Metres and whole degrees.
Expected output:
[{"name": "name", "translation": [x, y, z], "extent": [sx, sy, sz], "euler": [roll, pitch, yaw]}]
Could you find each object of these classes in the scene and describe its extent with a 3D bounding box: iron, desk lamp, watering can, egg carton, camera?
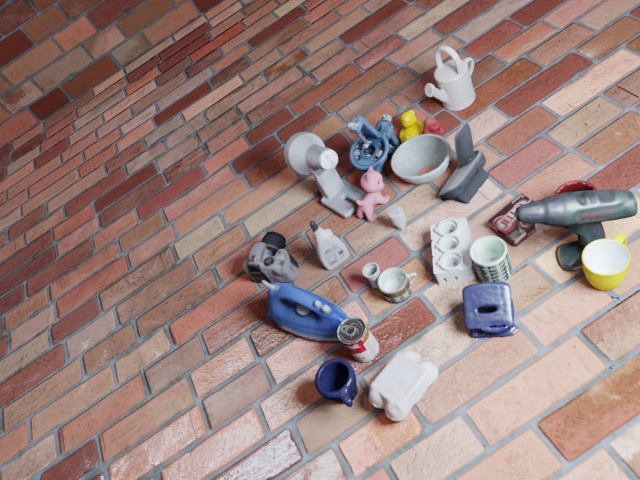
[{"name": "iron", "translation": [-0.028, 0.165, 1.399], "extent": [0.257, 0.142, 0.119], "euler": [14, 62, 36]}, {"name": "desk lamp", "translation": [0.015, -0.195, 1.619], "extent": [0.118, 0.214, 0.202], "euler": [-45, 47, -11]}, {"name": "watering can", "translation": [0.379, -0.474, 1.663], "extent": [0.100, 0.195, 0.173], "euler": [13, 61, 35]}, {"name": "egg carton", "translation": [0.177, 0.309, 1.221], "extent": [0.107, 0.070, 0.150], "euler": [29, 71, 41]}, {"name": "camera", "translation": [-0.133, 0.040, 1.586], "extent": [0.142, 0.101, 0.137], "euler": [0, 54, 28]}]

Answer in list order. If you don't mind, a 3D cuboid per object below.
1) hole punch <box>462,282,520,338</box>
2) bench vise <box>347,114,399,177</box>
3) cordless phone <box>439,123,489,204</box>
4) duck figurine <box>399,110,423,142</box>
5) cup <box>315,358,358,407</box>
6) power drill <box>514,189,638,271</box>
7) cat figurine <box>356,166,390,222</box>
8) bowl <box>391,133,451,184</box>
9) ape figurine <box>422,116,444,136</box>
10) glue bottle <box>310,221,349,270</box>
[{"name": "hole punch", "translation": [0.365, 0.151, 1.233], "extent": [0.108, 0.091, 0.101], "euler": [-8, 51, 23]}, {"name": "bench vise", "translation": [0.137, -0.293, 1.628], "extent": [0.121, 0.220, 0.207], "euler": [-8, 51, 23]}, {"name": "cordless phone", "translation": [0.352, -0.197, 1.458], "extent": [0.093, 0.186, 0.148], "euler": [20, 66, 38]}, {"name": "duck figurine", "translation": [0.264, -0.336, 1.689], "extent": [0.077, 0.086, 0.104], "euler": [-2, 54, 27]}, {"name": "cup", "translation": [0.052, 0.328, 1.255], "extent": [0.091, 0.095, 0.117], "euler": [-35, 46, -1]}, {"name": "power drill", "translation": [0.538, -0.025, 1.201], "extent": [0.229, 0.209, 0.075], "euler": [-15, 49, 17]}, {"name": "cat figurine", "translation": [0.136, -0.134, 1.571], "extent": [0.067, 0.118, 0.128], "euler": [16, 63, 37]}, {"name": "bowl", "translation": [0.286, -0.211, 1.583], "extent": [0.167, 0.075, 0.167], "euler": [-15, 49, 18]}, {"name": "ape figurine", "translation": [0.322, -0.312, 1.633], "extent": [0.075, 0.092, 0.078], "euler": [16, 63, 37]}, {"name": "glue bottle", "translation": [0.014, 0.005, 1.484], "extent": [0.078, 0.174, 0.037], "euler": [-35, 46, -1]}]
